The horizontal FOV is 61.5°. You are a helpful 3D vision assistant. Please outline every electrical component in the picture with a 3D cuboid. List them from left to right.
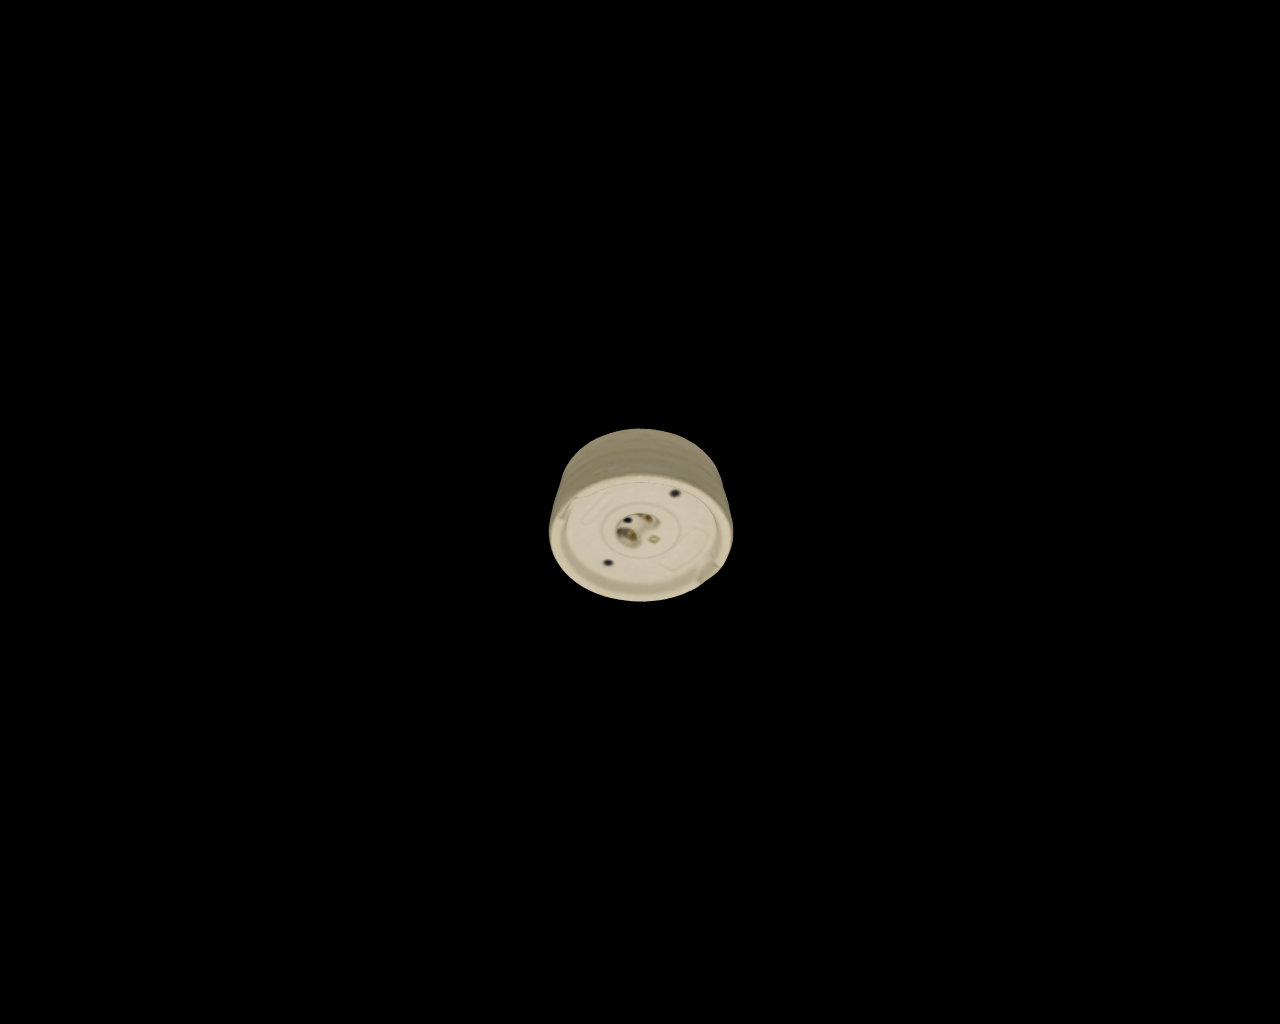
[{"bbox_3d":[0.001,-0.003,0.650,0.108,0.108,0.060,0,44,0],"label":"electrical component"}]
